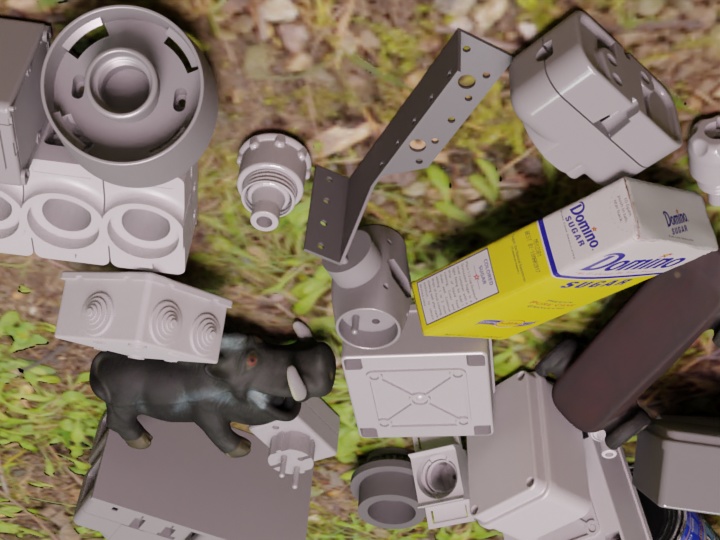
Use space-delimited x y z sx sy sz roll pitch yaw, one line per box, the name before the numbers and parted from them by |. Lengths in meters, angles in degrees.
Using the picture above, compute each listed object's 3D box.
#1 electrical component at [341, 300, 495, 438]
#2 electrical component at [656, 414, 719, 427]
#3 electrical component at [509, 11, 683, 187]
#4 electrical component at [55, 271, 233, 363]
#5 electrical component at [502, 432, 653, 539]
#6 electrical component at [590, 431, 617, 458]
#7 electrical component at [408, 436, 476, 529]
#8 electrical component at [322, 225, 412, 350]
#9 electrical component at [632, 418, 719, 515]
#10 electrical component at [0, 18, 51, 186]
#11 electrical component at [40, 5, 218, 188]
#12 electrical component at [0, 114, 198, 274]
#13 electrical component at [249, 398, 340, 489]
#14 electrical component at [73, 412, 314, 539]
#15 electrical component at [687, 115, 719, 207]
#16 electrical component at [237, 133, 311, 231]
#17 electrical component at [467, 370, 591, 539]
electrical component | 0.046 0.076 0.817 0.109 0.056 0.108 -3 138 8
electrical component | 0.283 0.153 0.890 0.077 0.043 0.079 2 138 3
electrical component | 0.133 -0.094 0.622 0.095 0.053 0.059 34 131 -28
electrical component | -0.153 0.035 0.756 0.100 0.048 0.100 1 167 34
electrical component | 0.171 0.193 0.891 0.109 0.108 0.056 -30 151 32
electrical component | 0.194 0.119 0.848 0.035 0.061 0.035 3 138 2
electrical component | 0.076 0.176 0.913 0.042 0.081 0.064 -17 162 24
electrical component | 0.000 0.000 0.722 0.043 0.077 0.079 -16 133 22
electrical component | 0.265 0.147 0.793 0.109 0.056 0.109 7 178 4
electrical component | -0.219 -0.095 0.623 0.061 0.096 0.061 7 138 -2
electrical component | -0.132 -0.100 0.618 0.099 0.099 0.064 7 178 -3
electrical component | -0.184 -0.051 0.694 0.150 0.061 0.089 7 138 -3
electrical component | -0.055 0.142 0.884 0.047 0.076 0.065 -20 132 25
electrical component | -0.140 0.189 0.923 0.186 0.105 0.060 23 135 -19
electrical component | 0.220 -0.064 0.663 0.035 0.035 0.061 -7 139 13
electrical component | -0.057 -0.052 0.681 0.048 0.062 0.048 3 138 2
electrical component | 0.129 0.145 0.844 0.057 0.113 0.078 29 133 -28
